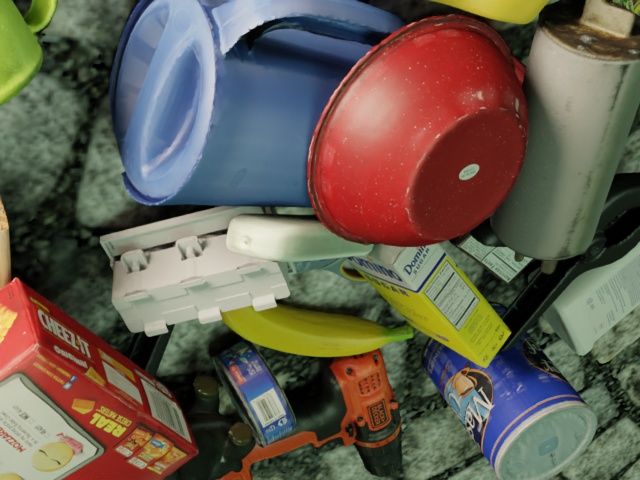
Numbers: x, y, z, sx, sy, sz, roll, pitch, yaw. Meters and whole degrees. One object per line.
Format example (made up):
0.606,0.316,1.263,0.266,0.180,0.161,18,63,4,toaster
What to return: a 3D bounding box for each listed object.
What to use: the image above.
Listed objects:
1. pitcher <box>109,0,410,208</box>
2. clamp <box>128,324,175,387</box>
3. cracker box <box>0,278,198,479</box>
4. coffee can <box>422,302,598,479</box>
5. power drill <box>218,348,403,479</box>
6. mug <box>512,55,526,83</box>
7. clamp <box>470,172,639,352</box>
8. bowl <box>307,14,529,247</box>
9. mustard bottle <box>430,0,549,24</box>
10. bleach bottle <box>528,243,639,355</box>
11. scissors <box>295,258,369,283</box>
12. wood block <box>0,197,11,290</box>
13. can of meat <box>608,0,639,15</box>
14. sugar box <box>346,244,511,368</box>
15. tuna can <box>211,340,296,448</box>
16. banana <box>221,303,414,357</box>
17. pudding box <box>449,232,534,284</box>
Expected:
0.000,-0.085,0.692,0.242,0.149,0.145,3,105,-37,pitcher
-0.167,0.124,0.842,0.120,0.039,0.171,-15,131,-23,clamp
-0.212,0.144,0.680,0.214,0.072,0.164,-38,135,6,cracker box
0.172,0.141,0.983,0.102,0.140,0.103,-16,134,-18,coffee can
-0.012,0.188,0.979,0.187,0.057,0.184,-26,133,-12,power drill
0.150,-0.094,0.809,0.117,0.081,0.093,-22,135,-12,mug
0.216,-0.005,0.901,0.210,0.036,0.164,-34,141,-5,clamp
0.074,-0.052,0.652,0.161,0.055,0.162,-22,134,-25,bowl
0.043,-0.181,0.616,0.191,0.096,0.058,3,148,-29,mustard bottle
0.318,-0.003,1.003,0.251,0.068,0.102,-37,138,-1,bleach bottle
-0.006,0.001,0.847,0.201,0.016,0.096,2,124,-32,scissors
-0.252,0.053,0.695,0.090,0.090,0.206,-10,132,-24,wood block
0.236,-0.208,0.779,0.084,0.057,0.102,-25,135,-6,can of meat
0.075,0.031,0.837,0.048,0.093,0.176,-55,136,-7,sugar box
-0.054,0.125,0.876,0.033,0.086,0.086,-29,136,-13,tuna can
-0.017,0.067,0.873,0.197,0.037,0.070,12,141,-37,banana
0.170,-0.025,0.913,0.113,0.039,0.089,-44,136,13,pudding box
